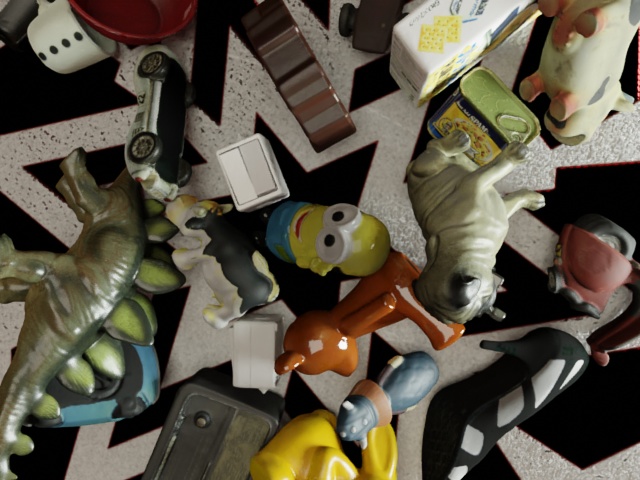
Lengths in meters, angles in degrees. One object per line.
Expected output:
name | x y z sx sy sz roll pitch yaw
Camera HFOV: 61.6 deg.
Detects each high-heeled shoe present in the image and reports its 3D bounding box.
high-heeled shoe | 0.219 0.212 0.647 0.145 0.086 0.248 13 109 -16

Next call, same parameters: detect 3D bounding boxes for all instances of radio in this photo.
radio | -0.146 0.286 0.677 0.131 0.073 0.229 24 93 5

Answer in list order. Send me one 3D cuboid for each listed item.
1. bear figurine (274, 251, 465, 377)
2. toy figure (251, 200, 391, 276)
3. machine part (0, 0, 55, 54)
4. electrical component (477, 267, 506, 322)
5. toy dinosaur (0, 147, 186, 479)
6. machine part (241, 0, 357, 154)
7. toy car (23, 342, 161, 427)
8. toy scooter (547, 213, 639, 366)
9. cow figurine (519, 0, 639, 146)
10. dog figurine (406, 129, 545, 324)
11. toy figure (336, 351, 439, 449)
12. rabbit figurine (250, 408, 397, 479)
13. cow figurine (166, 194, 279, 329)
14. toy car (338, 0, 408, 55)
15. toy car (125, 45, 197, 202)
bear figurine | 0.051 0.109 0.630 0.196 0.120 0.132 -44 91 7
toy figure | 0.000 -0.006 0.619 0.180 0.089 0.082 5 95 50
machine part | -0.369 -0.305 0.705 0.139 0.039 0.084 -37 93 4
electrical component | 0.194 0.058 0.660 0.094 0.021 0.063 33 94 5
toy dinosaur | -0.275 0.061 0.615 0.198 0.105 0.471 29 67 -13
machine part | -0.022 -0.183 0.606 0.056 0.179 0.179 -29 88 8
toy car | -0.286 0.182 0.669 0.162 0.103 0.109 -9 68 -26
toy scooter | 0.334 0.066 0.622 0.184 0.075 0.135 38 99 0
cow figurine | 0.286 -0.184 0.575 0.127 0.194 0.086 -28 51 -13
dog figurine | 0.130 -0.012 0.584 0.190 0.172 0.121 -52 122 -18
toy figure | 0.075 0.183 0.624 0.154 0.057 0.064 -23 70 -32
rabbit figurine | 0.028 0.285 0.625 0.173 0.162 0.121 27 133 38
cow figurine | -0.117 0.010 0.630 0.098 0.068 0.167 -29 88 33
toy car | 0.084 -0.318 0.647 0.089 0.053 0.202 14 89 10
toy car | -0.191 -0.141 0.642 0.056 0.073 0.202 -10 66 18
